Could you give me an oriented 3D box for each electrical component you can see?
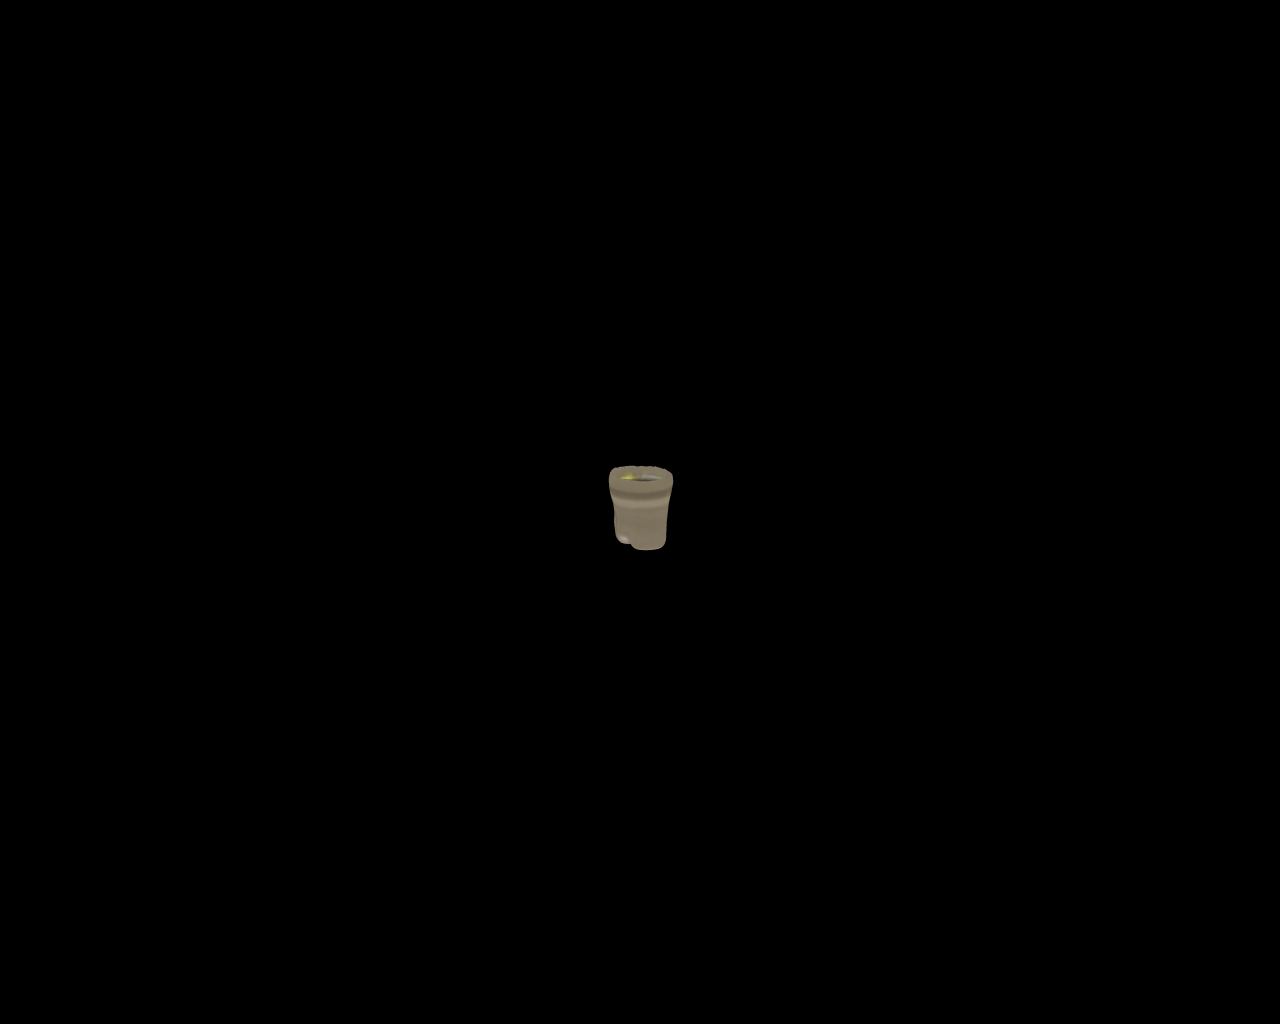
[{"bbox_3d":[0.001,-0.003,0.650,0.040,0.046,0.040,0,16,0],"label":"electrical component"}]
